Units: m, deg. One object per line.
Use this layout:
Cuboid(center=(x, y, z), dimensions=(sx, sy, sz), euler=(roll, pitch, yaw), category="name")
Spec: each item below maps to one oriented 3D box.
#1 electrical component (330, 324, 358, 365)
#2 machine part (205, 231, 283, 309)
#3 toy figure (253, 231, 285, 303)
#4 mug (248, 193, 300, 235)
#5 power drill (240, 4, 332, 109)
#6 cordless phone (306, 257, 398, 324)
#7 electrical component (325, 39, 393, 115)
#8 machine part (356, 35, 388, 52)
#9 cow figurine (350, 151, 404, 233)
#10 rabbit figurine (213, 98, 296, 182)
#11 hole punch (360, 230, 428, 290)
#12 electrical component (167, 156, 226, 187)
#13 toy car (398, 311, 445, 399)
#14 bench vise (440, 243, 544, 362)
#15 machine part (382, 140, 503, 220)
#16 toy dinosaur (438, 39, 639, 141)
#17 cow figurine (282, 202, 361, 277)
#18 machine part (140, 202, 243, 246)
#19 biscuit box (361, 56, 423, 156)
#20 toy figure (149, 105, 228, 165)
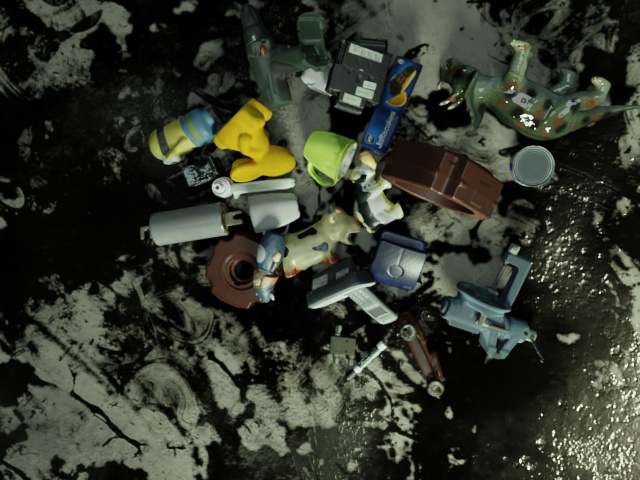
Cuboid(center=(0.055, 0.240, 1.232), dimensions=(0.063, 0.021, 0.094), euler=(4, 95, 6), category="electrical component")
Cuboid(center=(-0.174, 0.069, 1.225), dimensions=(0.179, 0.056, 0.179), euler=(1, 96, 7), category="machine part")
Cuboid(center=(-0.113, 0.059, 1.156), dimensions=(0.058, 0.064, 0.154), euler=(13, 95, -5), category="toy figure")
Cuboid(center=(-0.097, -0.055, 1.194), dimensions=(0.107, 0.081, 0.109), euler=(-14, 111, 2), category="mug")
Cuboid(center=(-0.080, -0.400, 1.111), dimensions=(0.207, 0.086, 0.231), euler=(-4, 102, 43), category="power drill")
Cuboid(center=(0.075, 0.138, 1.194), dimensions=(0.147, 0.089, 0.184), euler=(-28, 123, 29), category="cordless phone")
Cuboid(center=(0.075, -0.330, 1.106), dimensions=(0.115, 0.058, 0.134), euler=(17, 96, -8), category="electrical component")
Cuboid(center=(0.103, -0.366, 1.157), dimensions=(0.084, 0.039, 0.138), euler=(10, 95, 0), category="machine part")
Cuboid(center=(0.107, -0.104, 1.164), dimensions=(0.098, 0.068, 0.167), euler=(-27, 93, 4), category="cow figurine")
Cuboid(center=(-0.137, -0.196, 1.168), dimensions=(0.173, 0.122, 0.162), euler=(39, 102, -18), category="rabbit figurine")
Cuboid(center=(0.168, 0.048, 1.169), dimensions=(0.142, 0.092, 0.115), euler=(16, 101, 1), category="hole punch")
Cuboid(center=(-0.279, -0.147, 1.205), dimensions=(0.119, 0.075, 0.047), euler=(-23, 93, 4), category="electrical component")
Cuboid(center=(0.227, 0.249, 1.179), dimensions=(0.053, 0.089, 0.202), euler=(-26, 92, 7), category="toy car")
Cuboid(center=(0.383, 0.126, 1.136), dimensions=(0.224, 0.129, 0.240), euler=(22, 104, 4), category="bench vise")
Cuboid(center=(0.242, -0.121, 1.069), dimensions=(0.201, 0.202, 0.087), euler=(21, 92, -41), category="machine part")
Cuboid(center=(0.437, -0.275, 1.094), dimensions=(0.405, 0.131, 0.192), euler=(25, 111, -1), category="toy dinosaur")
Cuboid(center=(-0.002, -0.004, 1.186), dimensions=(0.195, 0.085, 0.127), euler=(-19, 95, 13), category="cow figurine")
Cuboid(center=(-0.293, -0.037, 1.217), dimensions=(0.243, 0.079, 0.079), euler=(-8, 95, 8), category="machine part")
Cuboid(center=(0.152, -0.283, 1.148), dimensions=(0.063, 0.059, 0.202), euler=(23, 98, 3), category="biscuit box")
Cuboid(center=(-0.296, -0.238, 1.196), dimensions=(0.180, 0.082, 0.089), euler=(-33, 78, 14), category="toy figure")
